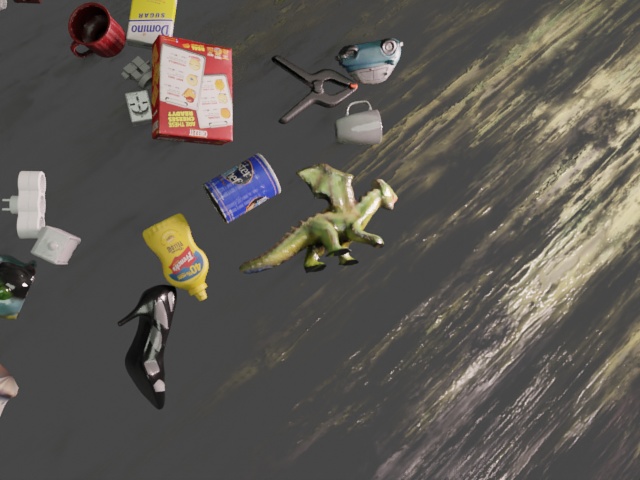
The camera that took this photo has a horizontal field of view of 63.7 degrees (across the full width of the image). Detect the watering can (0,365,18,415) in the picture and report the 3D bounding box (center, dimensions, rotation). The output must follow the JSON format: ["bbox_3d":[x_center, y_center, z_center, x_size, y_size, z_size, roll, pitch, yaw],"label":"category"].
[{"bbox_3d":[-0.675,0.341,0.975,0.226,0.104,0.345,-46,101,-14],"label":"watering can"}]

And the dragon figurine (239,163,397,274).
[{"bbox_3d":[0.004,-0.060,1.201,0.411,0.120,0.246,-6,70,-17],"label":"dragon figurine"}]
